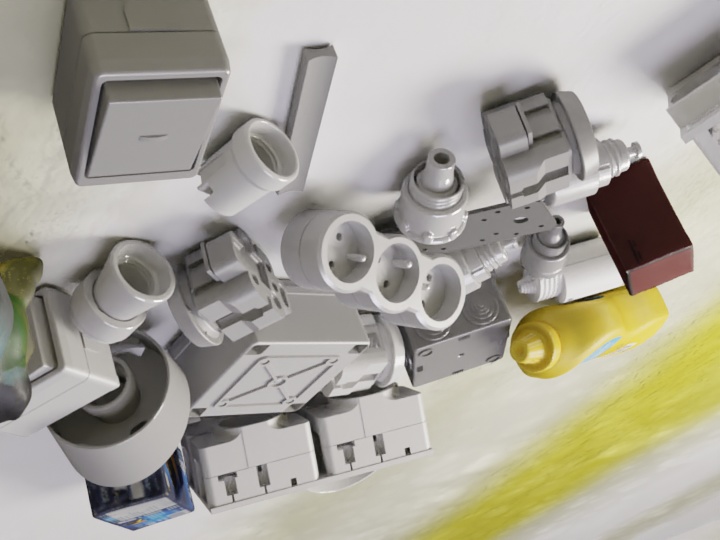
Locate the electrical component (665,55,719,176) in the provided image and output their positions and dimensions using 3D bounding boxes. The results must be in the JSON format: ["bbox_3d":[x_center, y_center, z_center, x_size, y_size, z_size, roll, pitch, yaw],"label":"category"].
[{"bbox_3d":[0.261,-0.117,0.671,0.121,0.063,0.078,-35,-169,26],"label":"electrical component"}]

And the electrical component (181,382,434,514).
[{"bbox_3d":[-0.048,0.137,0.892,0.186,0.060,0.105,-12,-174,-18],"label":"electrical component"}]

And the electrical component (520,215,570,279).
[{"bbox_3d":[0.143,-0.020,0.817,0.035,0.035,0.061,-14,151,-13],"label":"electrical component"}]

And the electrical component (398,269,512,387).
[{"bbox_3d":[0.075,0.050,0.885,0.100,0.048,0.099,-17,154,-7],"label":"electrical component"}]

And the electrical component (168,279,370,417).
[{"bbox_3d":[-0.068,0.058,0.785,0.109,0.056,0.109,3,144,-41],"label":"electrical component"}]

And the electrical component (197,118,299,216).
[{"bbox_3d":[-0.063,-0.055,0.594,0.046,0.040,0.040,-31,153,32],"label":"electrical component"}]

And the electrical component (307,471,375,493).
[{"bbox_3d":[-0.016,0.160,1.010,0.099,0.064,0.099,-17,154,-9],"label":"electrical component"}]

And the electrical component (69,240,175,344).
[{"bbox_3d":[-0.146,0.014,0.659,0.045,0.045,0.055,8,142,-45],"label":"electrical component"}]

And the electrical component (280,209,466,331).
[{"bbox_3d":[0.000,0.000,0.720,0.138,0.052,0.074,24,168,-41],"label":"electrical component"}]

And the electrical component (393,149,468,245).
[{"bbox_3d":[0.047,-0.050,0.680,0.048,0.048,0.062,-13,146,-15],"label":"electrical component"}]

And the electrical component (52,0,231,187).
[{"bbox_3d":[-0.103,-0.077,0.496,0.062,0.061,0.096,-7,151,-26],"label":"electrical component"}]

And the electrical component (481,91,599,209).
[{"bbox_3d":[0.111,-0.076,0.661,0.057,0.058,0.078,-19,154,3],"label":"electrical component"}]

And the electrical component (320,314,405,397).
[{"bbox_3d":[-0.001,0.066,0.850,0.057,0.058,0.078,-4,148,-26],"label":"electrical component"}]

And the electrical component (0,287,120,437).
[{"bbox_3d":[-0.213,0.061,0.681,0.096,0.061,0.061,-29,153,16],"label":"electrical component"}]

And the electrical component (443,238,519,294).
[{"bbox_3d":[0.079,-0.005,0.792,0.078,0.040,0.040,-27,153,13],"label":"electrical component"}]

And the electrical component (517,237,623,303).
[{"bbox_3d":[0.166,0.003,0.868,0.081,0.043,0.043,-15,153,-11],"label":"electrical component"}]

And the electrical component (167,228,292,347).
[{"bbox_3d":[-0.087,0.014,0.687,0.057,0.058,0.078,-26,144,10],"label":"electrical component"}]

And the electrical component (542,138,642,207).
[{"bbox_3d":[0.151,-0.070,0.720,0.078,0.040,0.040,-17,154,-8],"label":"electrical component"}]

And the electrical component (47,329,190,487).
[{"bbox_3d":[-0.166,0.091,0.732,0.099,0.099,0.064,-20,148,-3],"label":"electrical component"}]
